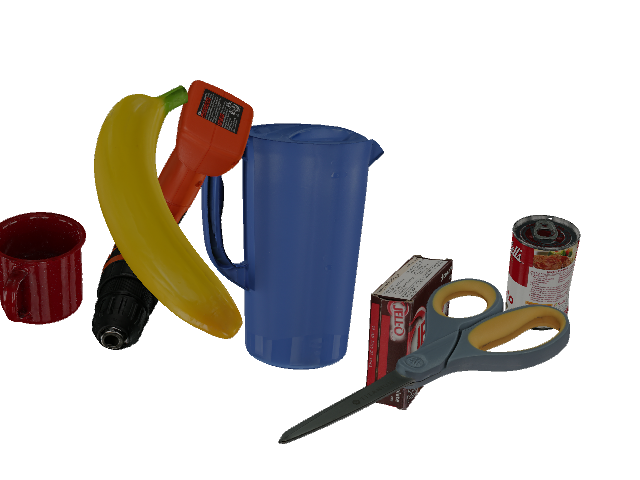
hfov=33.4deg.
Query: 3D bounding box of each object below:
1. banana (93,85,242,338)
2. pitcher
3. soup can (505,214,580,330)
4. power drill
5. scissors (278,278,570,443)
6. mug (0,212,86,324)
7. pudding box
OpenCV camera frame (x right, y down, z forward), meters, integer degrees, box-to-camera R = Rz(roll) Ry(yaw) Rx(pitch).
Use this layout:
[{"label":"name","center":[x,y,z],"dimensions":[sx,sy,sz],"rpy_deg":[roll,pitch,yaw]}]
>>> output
[{"label":"banana","center":[-0.099,-0.024,0.645],"dimensions":[0.069,0.198,0.037],"rpy_deg":[-9,-34,-11]},{"label":"pitcher","center":[-0.030,0.003,1.090],"dimensions":[0.149,0.243,0.144],"rpy_deg":[9,15,21]},{"label":"soup can","center":[0.230,0.033,1.111],"dimensions":[0.068,0.102,0.068],"rpy_deg":[0,31,0]},{"label":"power drill","center":[-0.124,-0.023,0.858],"dimensions":[0.057,0.188,0.184],"rpy_deg":[26,31,-15]},{"label":"scissors","center":[0.052,0.064,0.627],"dimensions":[0.201,0.016,0.096],"rpy_deg":[-13,31,-21]},{"label":"mug","center":[-0.282,0.036,1.055],"dimensions":[0.093,0.081,0.117],"rpy_deg":[9,32,5]},{"label":"pudding box","center":[0.071,0.069,0.845],"dimensions":[0.039,0.090,0.113],"rpy_deg":[10,19,18]}]
